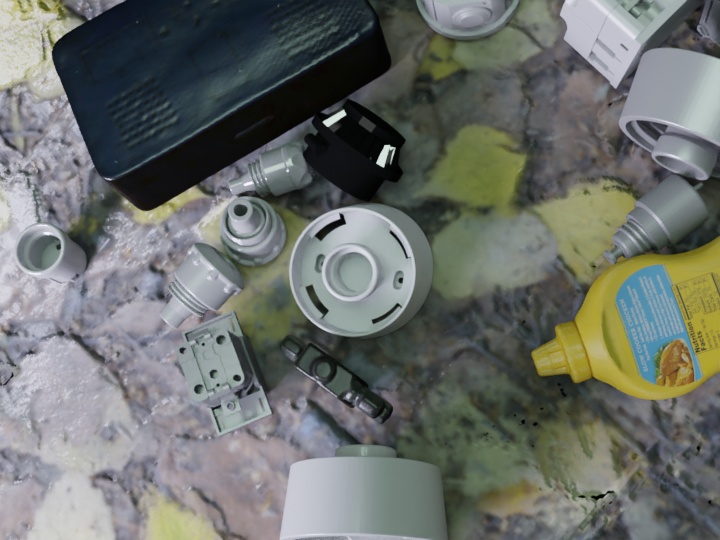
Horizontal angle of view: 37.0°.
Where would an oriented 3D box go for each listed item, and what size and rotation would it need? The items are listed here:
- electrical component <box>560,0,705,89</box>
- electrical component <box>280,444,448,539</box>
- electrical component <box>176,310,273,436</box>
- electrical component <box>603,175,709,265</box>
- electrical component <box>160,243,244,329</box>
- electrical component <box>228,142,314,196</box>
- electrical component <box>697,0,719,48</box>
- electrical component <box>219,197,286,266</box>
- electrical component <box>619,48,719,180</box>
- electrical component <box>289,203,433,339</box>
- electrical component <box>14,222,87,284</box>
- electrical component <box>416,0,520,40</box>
[{"bbox_3d":[0.215,-0.212,0.749,0.150,0.089,0.062,-44,82,-4],"label":"electrical component"},{"bbox_3d":[0.003,0.146,0.698,0.108,0.108,0.060,-2,71,9],"label":"electrical component"},{"bbox_3d":[-0.097,0.070,0.752,0.042,0.064,0.081,-24,74,2],"label":"electrical component"},{"bbox_3d":[0.202,-0.031,0.739,0.078,0.040,0.040,-37,74,0],"label":"electrical component"},{"bbox_3d":[-0.118,0.015,0.780,0.048,0.048,0.062,44,93,16],"label":"electrical component"},{"bbox_3d":[-0.067,-0.070,0.796,0.061,0.035,0.035,-18,74,8],"label":"electrical component"},{"bbox_3d":[0.293,-0.169,0.745,0.061,0.061,0.096,-41,74,-1],"label":"electrical component"},{"bbox_3d":[-0.080,-0.033,0.773,0.048,0.062,0.048,-1,73,4],"label":"electrical component"},{"bbox_3d":[0.226,-0.095,0.718,0.108,0.108,0.060,25,88,14],"label":"electrical component"},{"bbox_3d":[0.000,0.000,0.765,0.099,0.064,0.099,0,90,12],"label":"electrical component"},{"bbox_3d":[-0.229,-0.011,0.802,0.040,0.046,0.040,-2,76,9],"label":"electrical component"},{"bbox_3d":[0.079,-0.216,0.798,0.080,0.051,0.080,-2,76,9],"label":"electrical component"}]
